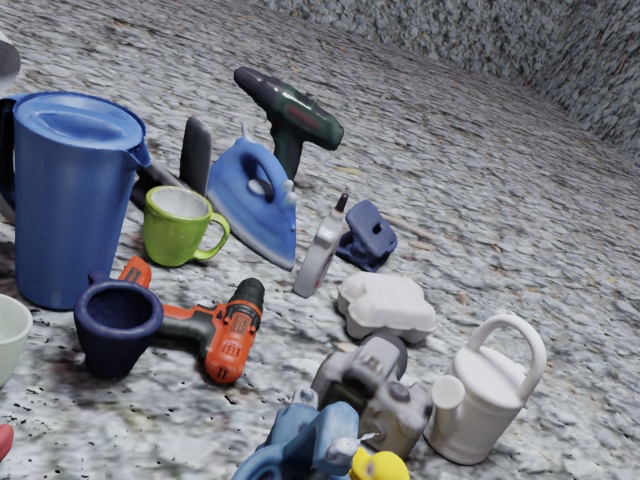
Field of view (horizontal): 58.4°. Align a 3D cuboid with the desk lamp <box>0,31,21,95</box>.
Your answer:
[{"bbox_3d":[-0.561,-0.252,0.857,0.203,0.213,0.118,32,31,16],"label":"desk lamp"}]

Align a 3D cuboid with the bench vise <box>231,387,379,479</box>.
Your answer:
[{"bbox_3d":[-0.024,0.195,0.498,0.122,0.220,0.207,8,33,-23],"label":"bench vise"}]

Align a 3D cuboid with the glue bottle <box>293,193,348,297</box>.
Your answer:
[{"bbox_3d":[0.008,0.003,0.870,0.037,0.173,0.078,26,30,7],"label":"glue bottle"}]

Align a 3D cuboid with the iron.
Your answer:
[{"bbox_3d":[-0.094,-0.081,0.968,0.119,0.141,0.257,-7,41,-40],"label":"iron"}]

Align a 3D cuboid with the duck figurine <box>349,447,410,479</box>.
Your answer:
[{"bbox_3d":[0.064,0.259,0.588,0.104,0.086,0.078,36,33,21],"label":"duck figurine"}]

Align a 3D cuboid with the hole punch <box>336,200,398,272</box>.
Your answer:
[{"bbox_3d":[0.089,-0.010,1.026,0.101,0.091,0.109,30,31,13],"label":"hole punch"}]

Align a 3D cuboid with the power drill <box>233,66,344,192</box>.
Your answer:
[{"bbox_3d":[-0.080,-0.196,1.093,0.229,0.208,0.075,20,30,-4],"label":"power drill"}]

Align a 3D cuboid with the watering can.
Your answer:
[{"bbox_3d":[0.201,0.179,0.699,0.100,0.194,0.173,33,32,18],"label":"watering can"}]

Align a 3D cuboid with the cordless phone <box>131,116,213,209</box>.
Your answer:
[{"bbox_3d":[-0.225,-0.124,0.906,0.147,0.185,0.094,36,33,22],"label":"cordless phone"}]

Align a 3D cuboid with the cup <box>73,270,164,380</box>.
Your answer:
[{"bbox_3d":[-0.234,0.098,0.636,0.092,0.095,0.117,-11,44,-43],"label":"cup"}]

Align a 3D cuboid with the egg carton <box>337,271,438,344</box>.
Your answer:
[{"bbox_3d":[0.101,0.104,0.875,0.151,0.069,0.107,8,33,-24],"label":"egg carton"}]

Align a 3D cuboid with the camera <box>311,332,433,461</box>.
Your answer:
[{"bbox_3d":[0.080,0.174,0.718,0.143,0.101,0.137,31,31,14],"label":"camera"}]

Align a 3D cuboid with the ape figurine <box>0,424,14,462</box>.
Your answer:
[{"bbox_3d":[-0.308,0.161,0.489,0.077,0.092,0.076,27,30,7],"label":"ape figurine"}]
